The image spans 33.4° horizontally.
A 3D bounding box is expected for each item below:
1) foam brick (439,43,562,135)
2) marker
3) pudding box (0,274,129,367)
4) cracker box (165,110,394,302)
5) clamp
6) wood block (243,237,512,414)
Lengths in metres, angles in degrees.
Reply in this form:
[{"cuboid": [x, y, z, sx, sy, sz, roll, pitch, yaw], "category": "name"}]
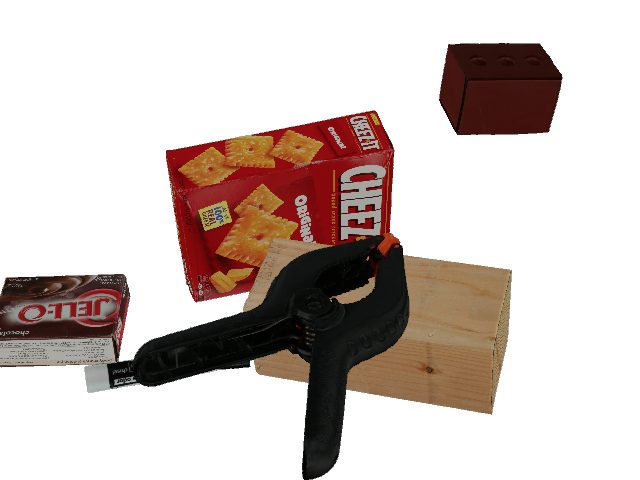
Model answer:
[{"cuboid": [0.137, -0.116, 0.818, 0.078, 0.051, 0.053, -3, 39, -11], "category": "foam brick"}, {"cuboid": [-0.105, 0.089, 0.756, 0.121, 0.020, 0.020, -8, 2, -14], "category": "marker"}, {"cuboid": [-0.232, 0.071, 0.951, 0.113, 0.039, 0.090, -4, 33, -1], "category": "pudding box"}, {"cuboid": [-0.038, -0.030, 1.070, 0.213, 0.072, 0.164, -11, -43, -10], "category": "cracker box"}, {"cuboid": [0.001, 0.054, 0.565, 0.120, 0.039, 0.171, 36, 52, 28], "category": "clamp"}, {"cuboid": [0.050, 0.071, 0.901, 0.206, 0.090, 0.091, 8, -43, 15], "category": "wood block"}]
